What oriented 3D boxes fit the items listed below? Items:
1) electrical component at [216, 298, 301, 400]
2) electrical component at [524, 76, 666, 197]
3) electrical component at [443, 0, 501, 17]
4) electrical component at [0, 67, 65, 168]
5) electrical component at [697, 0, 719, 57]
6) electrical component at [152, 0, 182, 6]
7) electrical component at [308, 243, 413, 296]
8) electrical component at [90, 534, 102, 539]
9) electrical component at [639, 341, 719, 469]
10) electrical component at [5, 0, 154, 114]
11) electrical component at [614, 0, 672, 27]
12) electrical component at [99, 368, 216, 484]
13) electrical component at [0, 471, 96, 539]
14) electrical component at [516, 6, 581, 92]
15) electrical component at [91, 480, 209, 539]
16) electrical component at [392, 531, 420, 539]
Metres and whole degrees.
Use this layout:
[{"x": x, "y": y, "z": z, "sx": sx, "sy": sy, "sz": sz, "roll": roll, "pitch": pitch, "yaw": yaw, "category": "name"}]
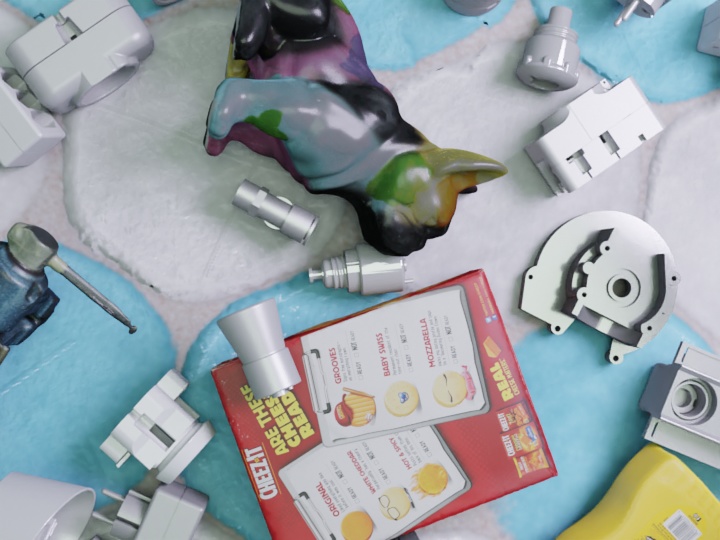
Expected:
[{"x": -0.068, "y": 0.057, "z": 0.750, "sx": 0.044, "sy": 0.044, "sz": 0.065, "roll": -22, "pitch": 88, "yaw": -4, "category": "electrical component"}, {"x": 0.177, "y": -0.106, "z": 0.829, "sx": 0.089, "sy": 0.050, "sz": 0.055, "roll": -35, "pitch": 92, "yaw": -4, "category": "electrical component"}, {"x": 0.090, "y": -0.227, "z": 0.825, "sx": 0.055, "sy": 0.047, "sz": 0.055, "roll": 0, "pitch": 90, "yaw": -4, "category": "electrical component"}, {"x": -0.274, "y": -0.102, "z": 0.799, "sx": 0.077, "sy": 0.047, "sz": 0.065, "roll": -37, "pitch": 92, "yaw": 10, "category": "electrical component"}, {"x": 0.310, "y": -0.165, "z": 0.840, "sx": 0.083, "sy": 0.047, "sz": 0.075, "roll": 14, "pitch": 89, "yaw": -4, "category": "electrical component"}, {"x": -0.142, "y": -0.233, "z": 0.805, "sx": 0.055, "sy": 0.055, "sz": 0.047, "roll": -30, "pitch": 88, "yaw": -4, "category": "electrical component"}, {"x": 0.000, "y": 0.000, "z": 0.821, "sx": 0.078, "sy": 0.040, "sz": 0.040, "roll": -6, "pitch": 90, "yaw": -4, "category": "electrical component"}, {"x": -0.185, "y": 0.243, "z": 0.806, "sx": 0.043, "sy": 0.043, "sz": 0.081, "roll": -44, "pitch": 93, "yaw": -3, "category": "electrical component"}, {"x": 0.284, "y": 0.113, "z": 0.830, "sx": 0.121, "sy": 0.063, "sz": 0.078, "roll": 23, "pitch": 88, "yaw": -4, "category": "electrical component"}, {"x": -0.204, "y": -0.161, "z": 0.800, "sx": 0.095, "sy": 0.054, "sz": 0.059, "roll": -36, "pitch": 92, "yaw": -3, "category": "electrical component"}, {"x": 0.218, "y": -0.217, "z": 0.816, "sx": 0.047, "sy": 0.083, "sz": 0.075, "roll": 35, "pitch": 88, "yaw": -3, "category": "electrical component"}, {"x": -0.146, "y": 0.122, "z": 0.803, "sx": 0.057, "sy": 0.058, "sz": 0.078, "roll": 42, "pitch": 88, "yaw": 0, "category": "electrical component"}, {"x": -0.242, "y": 0.196, "z": 0.777, "sx": 0.064, "sy": 0.099, "sz": 0.099, "roll": 18, "pitch": 89, "yaw": 2, "category": "electrical component"}, {"x": 0.149, "y": -0.172, "z": 0.831, "sx": 0.048, "sy": 0.048, "sz": 0.062, "roll": 14, "pitch": 82, "yaw": -4, "category": "electrical component"}, {"x": -0.163, "y": 0.189, "z": 0.806, "sx": 0.077, "sy": 0.047, "sz": 0.065, "roll": 24, "pitch": 89, "yaw": -3, "category": "electrical component"}, {"x": 0.017, "y": 0.234, "z": 0.786, "sx": 0.078, "sy": 0.113, "sz": 0.057, "roll": -19, "pitch": 88, "yaw": -4, "category": "electrical component"}]
